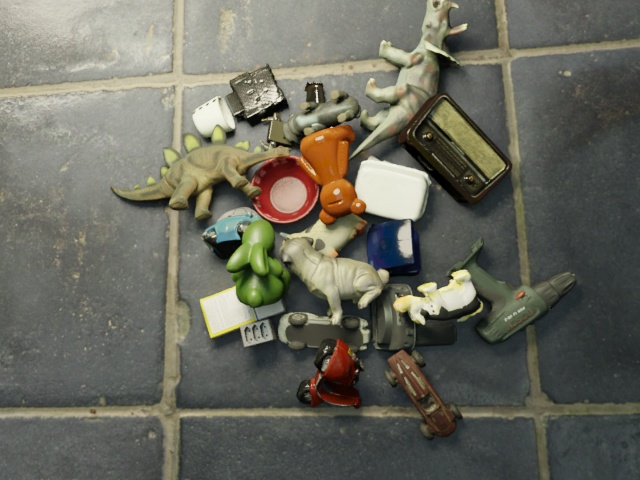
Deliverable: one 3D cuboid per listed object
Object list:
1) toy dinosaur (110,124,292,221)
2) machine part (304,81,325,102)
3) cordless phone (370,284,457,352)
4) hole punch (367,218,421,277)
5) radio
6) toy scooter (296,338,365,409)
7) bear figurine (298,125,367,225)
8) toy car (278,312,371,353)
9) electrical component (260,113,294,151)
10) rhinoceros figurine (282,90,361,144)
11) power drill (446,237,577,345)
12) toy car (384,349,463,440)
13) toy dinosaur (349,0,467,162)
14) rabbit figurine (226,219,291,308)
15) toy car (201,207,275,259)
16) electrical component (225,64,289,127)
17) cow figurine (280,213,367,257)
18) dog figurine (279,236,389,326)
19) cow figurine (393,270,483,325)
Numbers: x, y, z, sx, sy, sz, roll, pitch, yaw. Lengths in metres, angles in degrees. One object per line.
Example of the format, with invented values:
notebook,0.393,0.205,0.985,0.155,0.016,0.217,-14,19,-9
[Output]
toy dinosaur,-0.288,-0.148,1.242,0.472,0.105,0.198,-16,61,11
machine part,-0.007,-0.310,1.281,0.084,0.039,0.139,-11,80,13
cordless phone,0.202,0.165,1.153,0.184,0.088,0.146,-1,79,-4
hole punch,0.158,0.018,1.165,0.116,0.092,0.142,-4,72,9
radio,0.289,-0.192,1.165,0.229,0.073,0.131,44,88,-8
toy scooter,0.040,0.292,1.125,0.135,0.075,0.183,23,118,-1
bear figurine,0.034,-0.140,1.162,0.120,0.132,0.195,-22,95,24
toy car,0.009,0.200,1.167,0.202,0.056,0.073,3,104,7
electrical component,-0.101,-0.254,1.280,0.078,0.045,0.102,5,82,-21
rhinoceros figurine,-0.003,-0.273,1.200,0.190,0.112,0.073,-17,96,26
power drill,0.390,0.091,1.138,0.232,0.086,0.207,-44,85,1
toy car,0.212,0.319,1.106,0.089,0.053,0.202,-34,95,4
toy dinosaur,0.208,-0.342,1.224,0.192,0.131,0.404,17,88,11
rabbit figurine,-0.137,0.045,1.111,0.121,0.159,0.170,2,100,12
toy car,-0.181,-0.020,1.223,0.162,0.109,0.103,-6,54,17
electrical component,-0.157,-0.344,1.295,0.134,0.058,0.115,-28,75,1
cow figurine,-0.002,-0.004,1.197,0.195,0.085,0.127,-45,76,-5
dog figurine,0.029,0.053,1.107,0.172,0.121,0.190,-33,99,-10
cow figurine,0.238,0.131,1.087,0.167,0.068,0.098,-22,90,5
